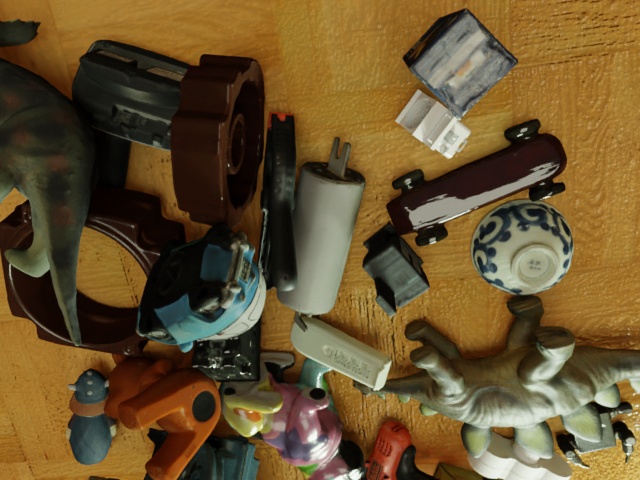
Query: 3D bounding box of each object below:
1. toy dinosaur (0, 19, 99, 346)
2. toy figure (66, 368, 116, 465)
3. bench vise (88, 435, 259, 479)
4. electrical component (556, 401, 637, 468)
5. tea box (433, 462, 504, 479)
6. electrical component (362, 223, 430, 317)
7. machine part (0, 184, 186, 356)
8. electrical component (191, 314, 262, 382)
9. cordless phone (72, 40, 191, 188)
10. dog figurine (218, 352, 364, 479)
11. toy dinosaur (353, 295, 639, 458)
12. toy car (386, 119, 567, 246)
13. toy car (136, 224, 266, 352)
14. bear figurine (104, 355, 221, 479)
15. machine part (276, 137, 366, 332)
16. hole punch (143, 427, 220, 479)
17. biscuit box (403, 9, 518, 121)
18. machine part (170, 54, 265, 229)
[{"bbox_3d":[-0.302,-0.102,0.538,0.405,0.131,0.192,43,92,8],"label":"toy dinosaur"},{"bbox_3d":[-0.330,0.248,0.771,0.058,0.064,0.154,23,112,40],"label":"toy figure"},{"bbox_3d":[-0.179,0.351,0.675,0.240,0.129,0.223,23,74,-25],"label":"bench vise"},{"bbox_3d":[0.375,0.265,0.729,0.102,0.045,0.078,-11,111,9],"label":"electrical component"},{"bbox_3d":[0.240,0.401,0.781,0.170,0.068,0.098,15,112,-1],"label":"tea box"},{"bbox_3d":[0.087,0.037,0.624,0.048,0.119,0.074,-38,101,17],"label":"electrical component"},{"bbox_3d":[-0.274,0.038,0.659,0.202,0.087,0.200,11,119,2],"label":"machine part"},{"bbox_3d":[-0.106,0.112,0.661,0.058,0.134,0.115,-1,68,8],"label":"electrical component"},{"bbox_3d":[-0.209,-0.120,0.619,0.147,0.089,0.184,17,123,-3],"label":"cordless phone"},{"bbox_3d":[-0.036,0.270,0.733,0.192,0.108,0.219,-1,114,4],"label":"dog figurine"},{"bbox_3d":[0.269,0.174,0.676,0.472,0.105,0.198,-10,118,18],"label":"toy dinosaur"},{"bbox_3d":[0.176,-0.062,0.613,0.202,0.053,0.089,-24,92,14],"label":"toy car"},{"bbox_3d":[-0.110,0.054,0.553,0.162,0.109,0.102,-22,139,38],"label":"toy car"},{"bbox_3d":[-0.224,0.206,0.683,0.196,0.132,0.120,-1,114,35],"label":"bear figurine"},{"bbox_3d":[-0.001,-0.002,0.639,0.079,0.079,0.243,12,113,0],"label":"machine part"},{"bbox_3d":[-0.192,0.333,0.789,0.142,0.092,0.115,22,87,-2],"label":"hole punch"},{"bbox_3d":[0.119,-0.166,0.496,0.059,0.203,0.063,42,110,-9],"label":"biscuit box"},{"bbox_3d":[-0.102,-0.102,0.558,0.056,0.179,0.179,7,112,5],"label":"machine part"}]
